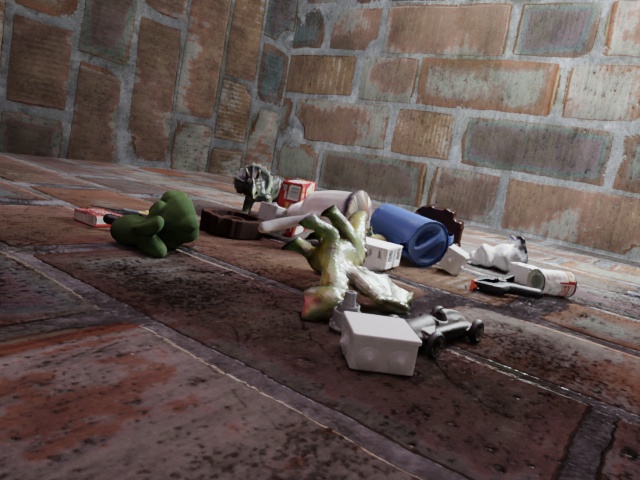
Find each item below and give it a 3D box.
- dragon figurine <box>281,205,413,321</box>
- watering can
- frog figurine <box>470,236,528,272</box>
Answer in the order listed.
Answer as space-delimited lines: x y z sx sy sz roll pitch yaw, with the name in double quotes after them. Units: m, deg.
0.073 0.049 0.960 0.245 0.120 0.414 47 31 15 "dragon figurine"
0.004 -0.070 1.386 0.224 0.103 0.352 3 19 27 "watering can"
0.554 0.057 1.596 0.159 0.121 0.139 -26 19 1 "frog figurine"
